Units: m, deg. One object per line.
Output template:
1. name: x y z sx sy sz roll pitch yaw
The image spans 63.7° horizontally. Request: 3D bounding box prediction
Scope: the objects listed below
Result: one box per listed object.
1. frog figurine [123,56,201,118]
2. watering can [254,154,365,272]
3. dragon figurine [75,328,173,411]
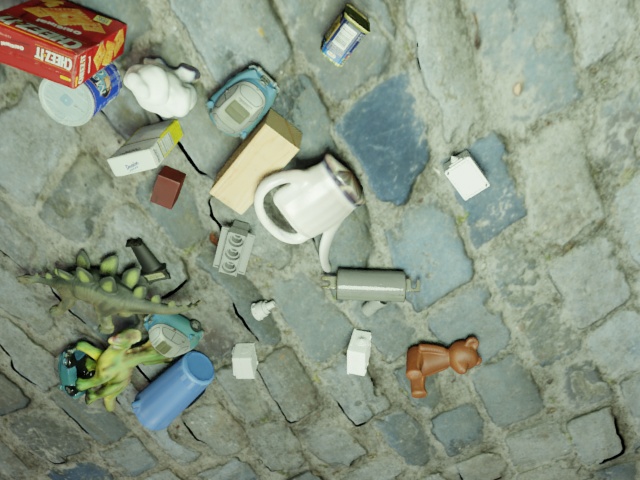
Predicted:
1. frog figurine: -0.315 -0.286 0.998 0.136 0.163 0.120 31 121 -16
2. watering can: 0.004 -0.058 1.154 0.223 0.106 0.342 -34 137 11
3. dragon figurine: -0.534 0.363 1.442 0.243 0.125 0.400 -11 142 -9
